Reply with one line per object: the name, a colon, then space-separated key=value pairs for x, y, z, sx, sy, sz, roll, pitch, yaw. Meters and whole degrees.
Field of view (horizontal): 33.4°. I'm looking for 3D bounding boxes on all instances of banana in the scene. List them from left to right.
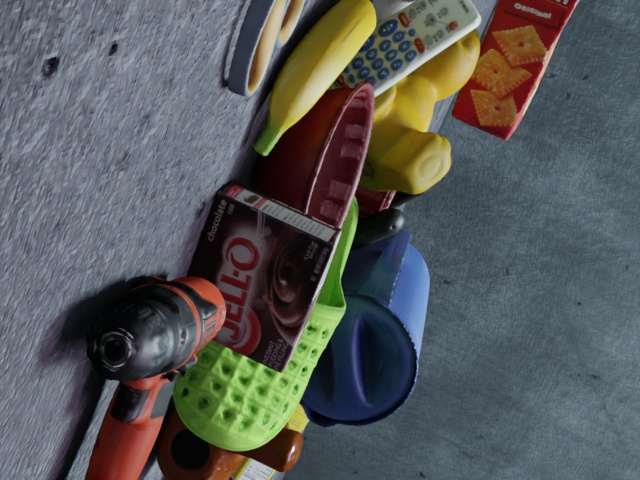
banana: x=0.004 y=-0.141 z=0.784 sx=0.070 sy=0.037 sz=0.197 roll=-39 pitch=-168 yaw=45

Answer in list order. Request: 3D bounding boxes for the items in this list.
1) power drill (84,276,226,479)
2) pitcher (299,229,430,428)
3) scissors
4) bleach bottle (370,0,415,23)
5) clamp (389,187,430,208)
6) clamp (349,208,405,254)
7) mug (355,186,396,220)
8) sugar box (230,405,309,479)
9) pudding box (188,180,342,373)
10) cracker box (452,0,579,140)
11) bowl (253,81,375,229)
power drill: x=-0.118 y=0.112 z=0.630 sx=0.188 sy=0.057 sz=0.184 roll=-65 pitch=174 yaw=6
pitcher: x=0.051 y=0.068 z=1.077 sx=0.149 sy=0.145 sz=0.242 roll=-21 pitch=-168 yaw=18
scissors: x=-0.010 y=-0.175 z=0.599 sx=0.096 sy=0.016 sz=0.202 roll=-56 pitch=169 yaw=-62
bleach bottle: x=0.083 y=-0.241 z=0.897 sx=0.102 sy=0.068 sz=0.251 roll=-58 pitch=175 yaw=-7
clamp: x=0.047 y=-0.036 z=1.237 sx=0.210 sy=0.036 sz=0.165 roll=-59 pitch=-148 yaw=17
clamp: x=-0.007 y=0.001 z=1.014 sx=0.171 sy=0.039 sz=0.120 roll=-35 pitch=-152 yaw=5
mug: x=0.045 y=-0.077 z=1.127 sx=0.117 sy=0.081 sz=0.093 roll=-63 pitch=173 yaw=-11
sugar box: x=-0.080 y=0.216 z=1.107 sx=0.176 sy=0.048 sz=0.093 roll=-58 pitch=-148 yaw=1
pudding box: x=-0.045 y=0.027 z=0.761 sx=0.039 sy=0.090 sz=0.114 roll=-52 pitch=166 yaw=-68
cracker box: x=0.209 y=-0.225 z=1.022 sx=0.214 sy=0.072 sz=0.164 roll=109 pitch=7 yaw=-55
bowl: x=-0.010 y=-0.053 z=0.835 sx=0.162 sy=0.055 sz=0.162 roll=19 pitch=90 yaw=-78
